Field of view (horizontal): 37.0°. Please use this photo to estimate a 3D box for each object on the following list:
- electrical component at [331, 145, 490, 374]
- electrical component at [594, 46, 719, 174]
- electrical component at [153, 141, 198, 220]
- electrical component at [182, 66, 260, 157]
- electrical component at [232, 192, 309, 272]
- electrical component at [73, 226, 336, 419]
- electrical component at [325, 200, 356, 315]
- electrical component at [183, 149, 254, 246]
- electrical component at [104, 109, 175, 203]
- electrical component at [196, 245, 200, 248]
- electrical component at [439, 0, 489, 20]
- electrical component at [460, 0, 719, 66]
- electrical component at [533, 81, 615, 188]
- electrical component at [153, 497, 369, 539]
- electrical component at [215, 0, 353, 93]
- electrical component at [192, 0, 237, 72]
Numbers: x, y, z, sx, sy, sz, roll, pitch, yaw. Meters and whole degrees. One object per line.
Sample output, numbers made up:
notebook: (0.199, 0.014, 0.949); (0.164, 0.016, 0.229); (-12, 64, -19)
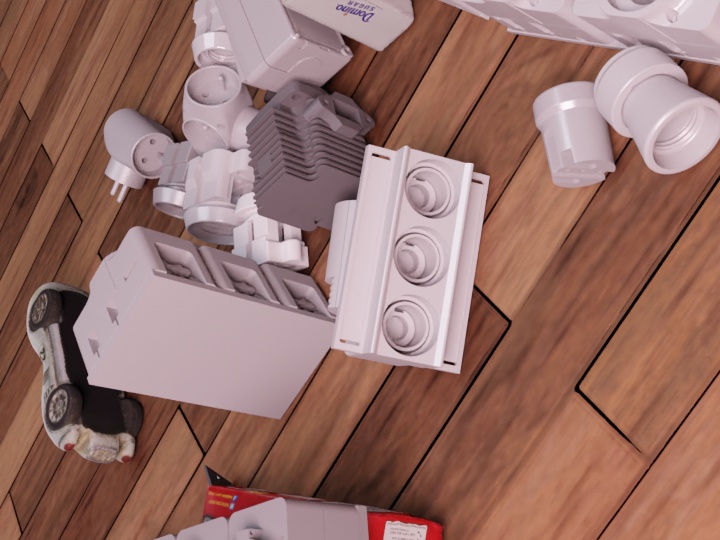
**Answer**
electrical component: (0.027, -0.005, 0.646); (0.063, 0.079, 0.121); (160, 122, -70)
electrical component: (0.149, -0.082, 0.542); (0.045, 0.045, 0.055); (-52, 42, 24)
electrical component: (-0.145, -0.074, 0.901); (0.066, 0.048, 0.055); (-1, 68, 50)
electrical component: (-0.094, -0.111, 0.838); (0.079, 0.077, 0.044); (22, 60, 16)
electrical component: (-0.067, -0.026, 0.787); (0.066, 0.048, 0.055); (-21, 68, 45)
electrical component: (-0.101, 0.036, 0.718); (0.089, 0.150, 0.061); (-56, 41, 20)
electrical component: (0.000, 0.000, 0.695); (0.043, 0.043, 0.081); (-8, 70, 49)
electrical component: (-0.105, -0.054, 0.835); (0.078, 0.058, 0.057); (-16, 61, 47)
electrical component: (-0.210, -0.101, 0.991); (0.077, 0.044, 0.079); (39, 107, 50)
electrical component: (-0.147, 0.025, 0.850); (0.096, 0.062, 0.061); (-43, 46, 32)
electrical component: (0.070, -0.251, 0.692); (0.089, 0.062, 0.150); (40, 108, 50)
electrical component: (0.142, -0.178, 0.576); (0.186, 0.060, 0.105); (26, 97, 52)
electrical component: (0.117, -0.073, 0.584); (0.040, 0.040, 0.046); (-27, 62, 43)
electrical component: (-0.066, 0.181, 0.571); (0.150, 0.062, 0.089); (-28, 57, 42)
electrical component: (-0.060, -0.176, 0.769); (0.061, 0.062, 0.096); (-37, 63, 30)
electrical component: (-0.104, -0.184, 0.834); (0.066, 0.048, 0.055); (-19, 59, 46)
